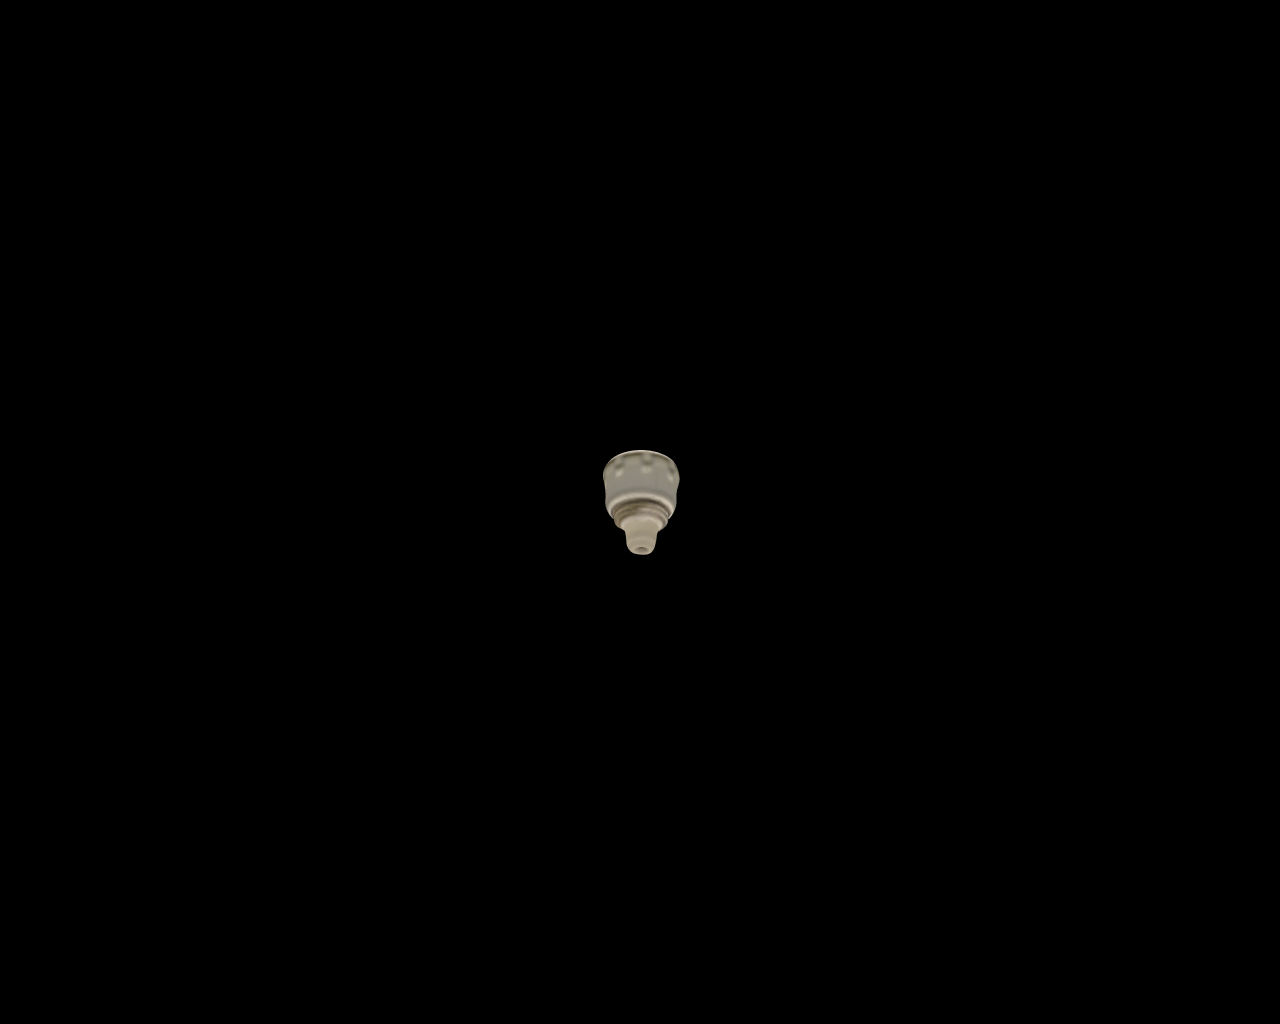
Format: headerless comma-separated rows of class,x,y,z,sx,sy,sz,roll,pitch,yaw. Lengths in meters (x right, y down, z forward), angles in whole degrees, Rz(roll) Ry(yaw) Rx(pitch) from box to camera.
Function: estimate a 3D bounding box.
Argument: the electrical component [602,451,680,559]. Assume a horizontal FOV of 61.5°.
electrical component,0.001,-0.003,0.650,0.048,0.062,0.048,0,-31,0
